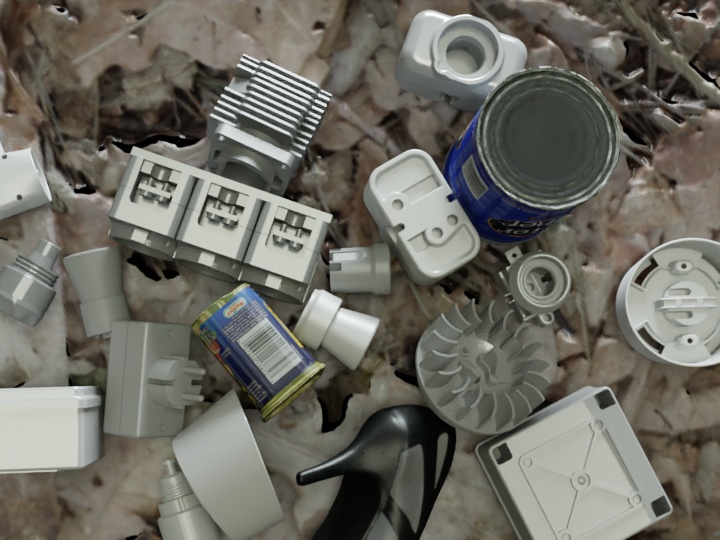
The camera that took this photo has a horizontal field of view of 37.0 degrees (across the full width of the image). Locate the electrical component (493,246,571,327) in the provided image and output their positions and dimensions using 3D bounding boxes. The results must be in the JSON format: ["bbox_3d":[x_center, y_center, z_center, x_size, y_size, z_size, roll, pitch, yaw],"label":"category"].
[{"bbox_3d":[0.135,0.012,0.835,0.048,0.055,0.066,-28,85,-9],"label":"electrical component"}]

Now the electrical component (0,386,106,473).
[{"bbox_3d":[-0.240,0.111,0.756,0.109,0.109,0.056,-1,84,-6],"label":"electrical component"}]

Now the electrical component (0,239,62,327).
[{"bbox_3d":[-0.246,0.007,0.804,0.043,0.043,0.062,28,79,-1],"label":"electrical component"}]

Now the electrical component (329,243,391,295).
[{"bbox_3d":[0.000,0.000,0.832,0.046,0.040,0.040,-2,82,-1],"label":"electrical component"}]

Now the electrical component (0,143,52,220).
[{"bbox_3d":[-0.284,-0.075,0.812,0.077,0.043,0.079,-21,84,-8],"label":"electrical component"}]

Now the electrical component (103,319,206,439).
[{"bbox_3d":[-0.141,0.080,0.780,0.076,0.047,0.083,2,87,35],"label":"electrical component"}]

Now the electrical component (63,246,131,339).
[{"bbox_3d":[-0.195,0.019,0.809,0.044,0.044,0.065,-13,88,-7],"label":"electrical component"}]

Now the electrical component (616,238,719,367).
[{"bbox_3d":[0.253,0.027,0.839,0.099,0.064,0.099,1,82,-6],"label":"electrical component"}]

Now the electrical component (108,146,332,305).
[{"bbox_3d":[-0.104,-0.028,0.799,0.150,0.089,0.061,19,80,-3],"label":"electrical component"}]

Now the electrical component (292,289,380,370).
[{"bbox_3d":[-0.019,0.045,0.820,0.055,0.045,0.045,27,80,-1],"label":"electrical component"}]

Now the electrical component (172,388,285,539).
[{"bbox_3d":[-0.089,0.143,0.772,0.064,0.099,0.099,-34,86,-3],"label":"electrical component"}]

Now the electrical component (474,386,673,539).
[{"bbox_3d":[0.160,0.158,0.815,0.109,0.056,0.108,-26,85,-9],"label":"electrical component"}]

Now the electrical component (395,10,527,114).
[{"bbox_3d":[0.080,-0.165,0.853,0.095,0.059,0.053,18,80,-3],"label":"electrical component"}]

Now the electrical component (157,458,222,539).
[{"bbox_3d":[-0.130,0.178,0.791,0.040,0.040,0.078,-17,84,-8],"label":"electrical component"}]

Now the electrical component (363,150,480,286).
[{"bbox_3d":[0.046,-0.038,0.831,0.054,0.059,0.095,-31,86,-9],"label":"electrical component"}]
